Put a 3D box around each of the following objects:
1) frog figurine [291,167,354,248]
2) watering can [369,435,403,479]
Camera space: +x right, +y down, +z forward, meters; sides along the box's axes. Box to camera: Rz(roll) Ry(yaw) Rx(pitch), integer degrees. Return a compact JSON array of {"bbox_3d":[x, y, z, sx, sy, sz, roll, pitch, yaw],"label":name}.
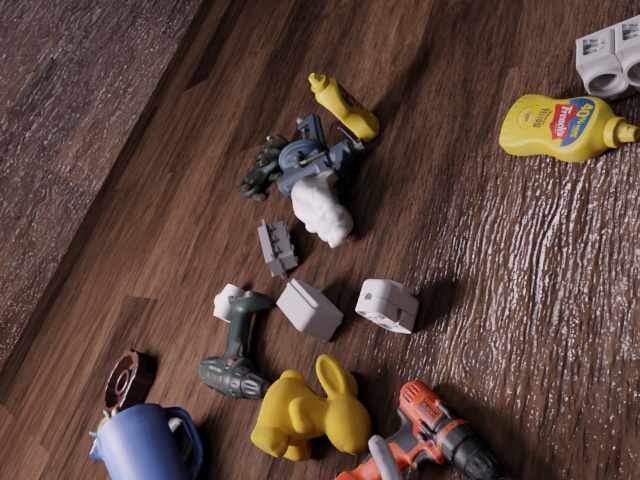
[{"bbox_3d":[0.003,-0.052,1.036,0.134,0.122,0.163,116,155,-57],"label":"frog figurine"},{"bbox_3d":[0.115,0.397,0.512,0.224,0.103,0.353,-50,53,5],"label":"watering can"}]
